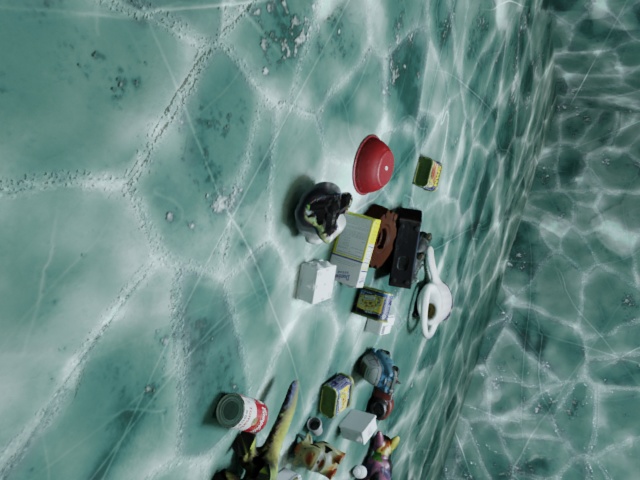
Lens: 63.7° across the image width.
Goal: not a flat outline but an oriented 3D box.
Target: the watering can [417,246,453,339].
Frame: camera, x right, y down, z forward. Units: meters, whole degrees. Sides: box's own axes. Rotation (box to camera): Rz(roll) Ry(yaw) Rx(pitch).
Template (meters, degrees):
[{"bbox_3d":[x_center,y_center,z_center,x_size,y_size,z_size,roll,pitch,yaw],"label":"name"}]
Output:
[{"bbox_3d":[0.434,0.196,1.952,0.224,0.104,0.348,5,90,-60],"label":"watering can"}]

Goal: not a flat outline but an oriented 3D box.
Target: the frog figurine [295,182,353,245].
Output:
[{"bbox_3d":[0.003,-0.057,1.138,0.159,0.122,0.138,172,-74,-84],"label":"frog figurine"}]

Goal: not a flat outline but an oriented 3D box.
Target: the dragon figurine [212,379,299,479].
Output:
[{"bbox_3d":[-0.117,0.541,1.159,0.417,0.123,0.237,-55,146,-27],"label":"dragon figurine"}]
